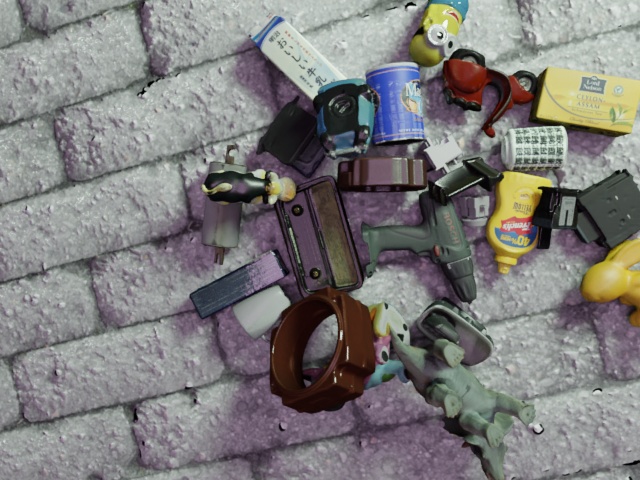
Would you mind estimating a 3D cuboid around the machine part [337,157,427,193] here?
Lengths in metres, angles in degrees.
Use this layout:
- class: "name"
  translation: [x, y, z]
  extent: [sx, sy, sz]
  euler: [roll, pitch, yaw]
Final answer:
- class: "machine part"
  translation: [0.116, -0.120, 1.002]
  extent: [0.179, 0.179, 0.056]
  euler: [-1, 92, 8]

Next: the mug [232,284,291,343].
- class: "mug"
  translation: [-0.106, 0.149, 1.091]
  extent: [0.107, 0.081, 0.109]
  euler: [-38, 89, -1]

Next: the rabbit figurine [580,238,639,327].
- class: "rabbit figurine"
  translation: [0.567, 0.078, 0.975]
  extent: [0.173, 0.122, 0.162]
  euler: [7, 89, 8]

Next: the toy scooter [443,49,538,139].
- class: "toy scooter"
  translation: [0.307, -0.271, 1.014]
  extent: [0.184, 0.075, 0.135]
  euler: [21, 95, 2]

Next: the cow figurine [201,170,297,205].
- class: "cow figurine"
  translation: [-0.130, -0.099, 0.999]
  extent: [0.167, 0.098, 0.068]
  euler: [0, 94, 5]

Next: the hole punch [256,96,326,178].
- class: "hole punch"
  translation: [-0.042, -0.197, 1.067]
  extent: [0.116, 0.092, 0.142]
  euler: [42, 102, 36]

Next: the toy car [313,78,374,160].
- class: "toy car"
  translation: [0.052, -0.205, 0.973]
  extent: [0.109, 0.102, 0.161]
  euler: [-11, 64, 14]

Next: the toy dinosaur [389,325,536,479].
- class: "toy dinosaur"
  translation: [0.235, 0.268, 0.971]
  extent: [0.404, 0.192, 0.131]
  euler: [47, 70, -10]

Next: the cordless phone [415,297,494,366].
- class: "cordless phone"
  translation: [0.258, 0.178, 0.990]
  extent: [0.147, 0.184, 0.088]
  euler: [38, 93, 4]

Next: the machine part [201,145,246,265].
- class: "machine part"
  translation: [-0.196, -0.071, 1.090]
  extent: [0.079, 0.079, 0.243]
  euler: [6, 94, 7]

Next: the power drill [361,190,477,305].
- class: "power drill"
  translation: [0.186, 0.025, 1.044]
  extent: [0.207, 0.086, 0.232]
  euler: [-9, 90, 12]

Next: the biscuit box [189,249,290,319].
- class: "biscuit box"
  translation: [-0.166, 0.090, 1.104]
  extent: [0.203, 0.059, 0.062]
  euler: [-27, 90, 8]

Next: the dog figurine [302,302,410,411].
- class: "dog figurine"
  translation: [0.061, 0.234, 1.060]
  extent: [0.219, 0.191, 0.108]
  euler: [-26, 130, 31]

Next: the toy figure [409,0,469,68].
- class: "toy figure"
  translation: [0.226, -0.405, 1.003]
  extent: [0.082, 0.089, 0.180]
  euler: [21, 73, -5]

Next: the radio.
- class: "radio"
  translation: [-0.002, -0.003, 1.069]
  extent: [0.131, 0.073, 0.229]
  euler: [-16, 90, 8]

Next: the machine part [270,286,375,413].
- class: "machine part"
  translation: [-0.002, 0.202, 0.994]
  extent: [0.201, 0.087, 0.201]
  euler: [-31, 44, 33]

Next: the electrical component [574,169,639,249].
- class: "electrical component"
  translation: [0.538, -0.051, 1.003]
  extent: [0.134, 0.058, 0.115]
  euler: [-34, 86, 8]

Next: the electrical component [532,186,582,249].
- class: "electrical component"
  translation: [0.430, -0.038, 0.985]
  extent: [0.075, 0.048, 0.119]
  euler: [4, 97, -29]

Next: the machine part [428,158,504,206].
- class: "machine part"
  translation: [0.268, -0.110, 1.001]
  extent: [0.139, 0.039, 0.084]
  euler: [-23, 52, -14]

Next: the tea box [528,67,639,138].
- class: "tea box"
  translation: [0.487, -0.253, 0.993]
  extent: [0.170, 0.068, 0.098]
  euler: [10, 95, 8]
